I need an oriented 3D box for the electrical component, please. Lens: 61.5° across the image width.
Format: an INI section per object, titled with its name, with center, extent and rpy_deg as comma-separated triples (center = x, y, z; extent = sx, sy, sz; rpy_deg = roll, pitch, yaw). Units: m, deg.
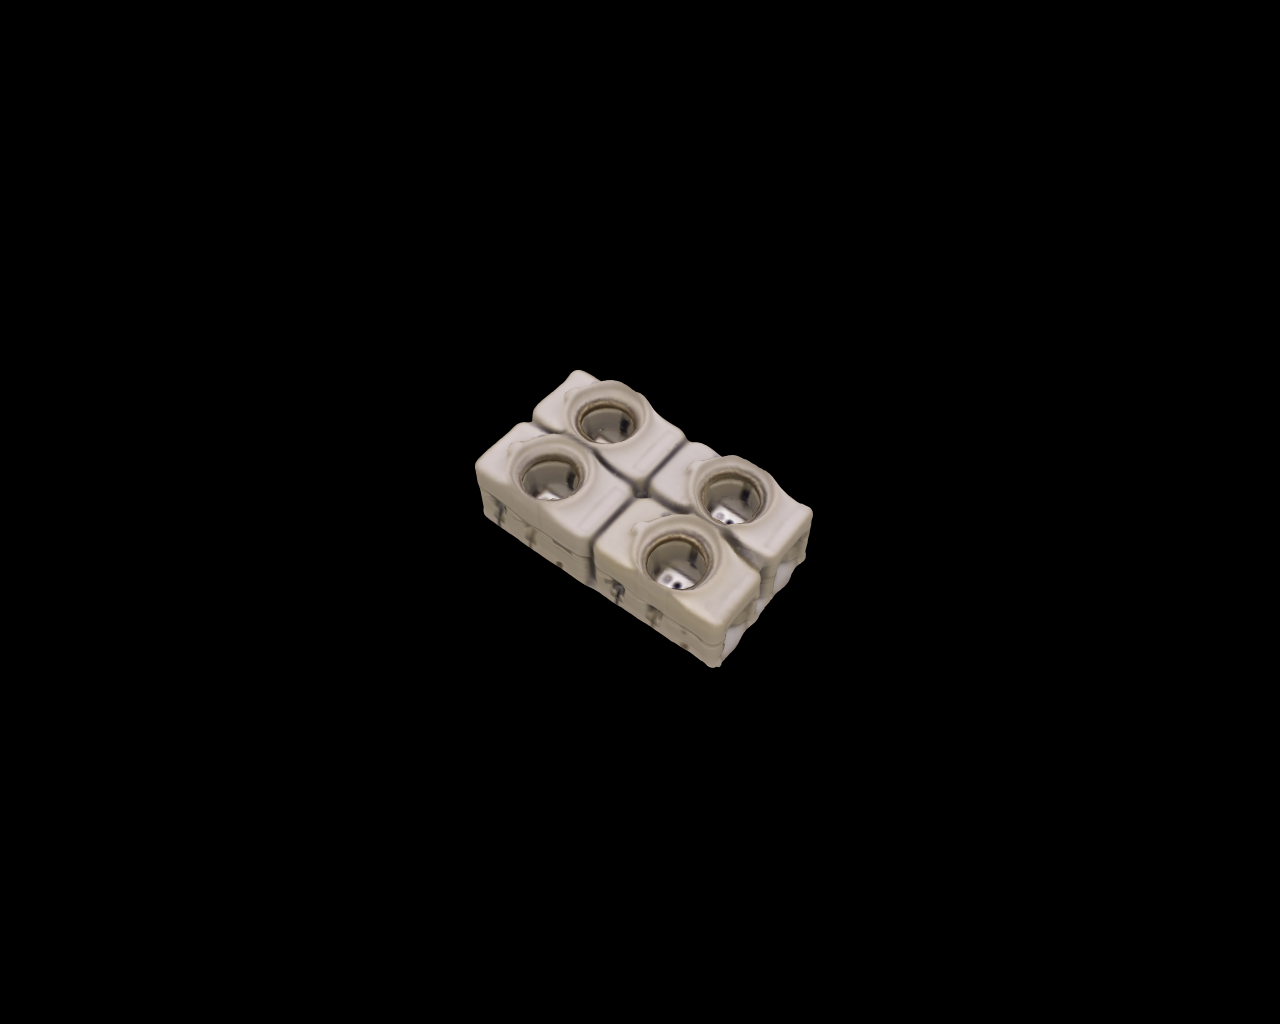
[electrical component]
center = 0.001, -0.003, 0.650
extent = 0.186, 0.105, 0.060
rpy_deg = 33, -29, 21
